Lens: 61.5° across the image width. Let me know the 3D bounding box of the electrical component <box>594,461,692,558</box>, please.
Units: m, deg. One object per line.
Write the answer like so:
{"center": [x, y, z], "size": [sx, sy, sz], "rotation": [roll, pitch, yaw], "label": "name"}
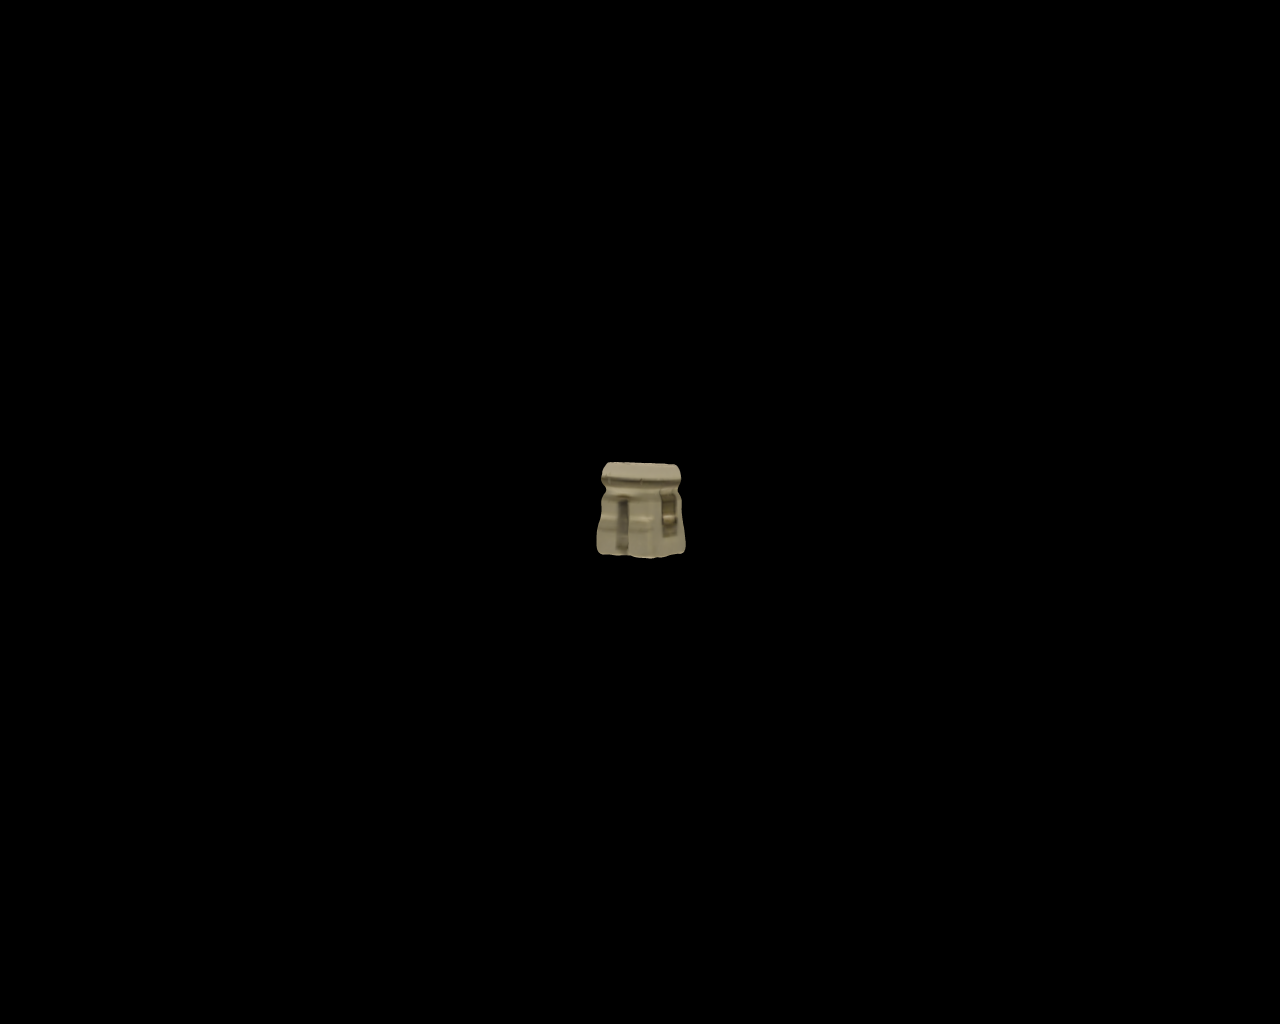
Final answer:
{"center": [0.001, -0.003, 0.650], "size": [0.066, 0.055, 0.048], "rotation": [3, 5, 37], "label": "electrical component"}
